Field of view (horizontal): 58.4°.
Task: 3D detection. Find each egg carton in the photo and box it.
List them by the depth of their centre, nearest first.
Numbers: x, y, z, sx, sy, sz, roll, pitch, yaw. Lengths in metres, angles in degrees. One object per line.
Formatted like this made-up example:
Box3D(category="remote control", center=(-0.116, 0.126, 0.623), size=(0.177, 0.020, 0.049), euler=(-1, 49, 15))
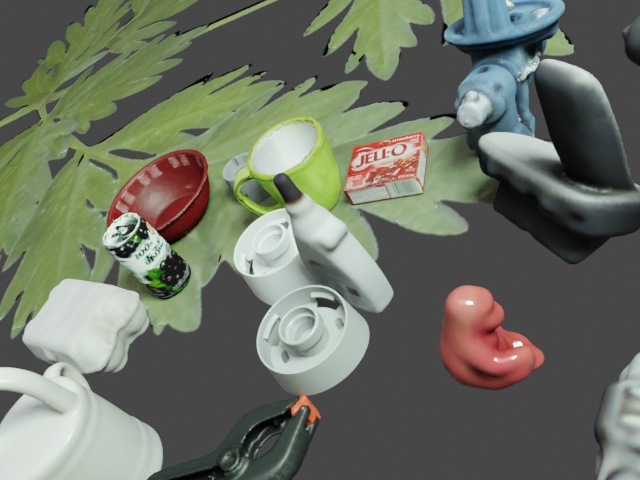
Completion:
Box3D(category="egg carton", center=(-0.279, 0.103, 0.681), size=(0.149, 0.070, 0.107), euler=(2, 54, 34))

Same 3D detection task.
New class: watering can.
Box3D(category="watering can", center=(-0.231, 0.175, 0.491), size=(0.101, 0.195, 0.172), euler=(-44, 43, -10))

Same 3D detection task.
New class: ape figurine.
Box3D(category="ape figurine", center=(0.123, 0.069, 0.440), size=(0.076, 0.092, 0.077), euler=(-21, 44, 14))

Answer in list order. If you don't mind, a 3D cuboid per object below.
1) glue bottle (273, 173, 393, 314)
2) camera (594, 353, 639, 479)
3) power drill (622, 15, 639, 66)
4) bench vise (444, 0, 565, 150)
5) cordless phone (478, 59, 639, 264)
Box3D(category="glue bottle", center=(0.005, 0.002, 0.515), size=(0.077, 0.174, 0.037), euler=(17, 63, 41))
Box3D(category="camera", center=(0.222, 0.139, 0.307), size=(0.136, 0.101, 0.143), euler=(8, 57, 37))
Box3D(category="power drill", center=(0.305, -0.045, 0.341), size=(0.228, 0.209, 0.076), euler=(20, 64, 42))
Box3D(category="bench vise", center=(0.179, -0.211, 0.564), size=(0.121, 0.220, 0.207), euler=(-13, 47, 23))
Box3D(category="cordless phone", center=(0.189, -0.083, 0.467), size=(0.094, 0.186, 0.147), euler=(-40, 42, -6))
